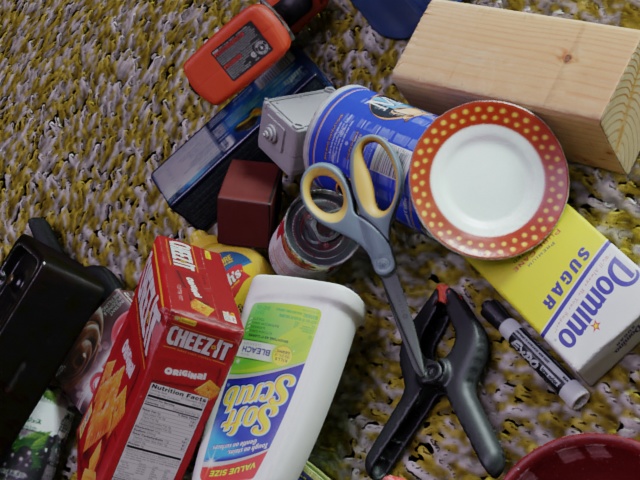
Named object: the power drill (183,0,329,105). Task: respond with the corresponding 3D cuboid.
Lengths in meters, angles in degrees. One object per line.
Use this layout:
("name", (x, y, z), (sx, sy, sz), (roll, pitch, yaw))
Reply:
("power drill", (-0.079, -0.194, 1.079), (0.185, 0.057, 0.187), (-38, 12, 19))

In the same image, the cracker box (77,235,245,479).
("cracker box", (-0.144, 0.125, 0.915), (0.214, 0.072, 0.164), (-67, 20, 16))

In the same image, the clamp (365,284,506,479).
("clamp", (0.106, 0.119, 0.867), (0.120, 0.039, 0.171), (3, 68, 31))

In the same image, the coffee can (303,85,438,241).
("coffee can", (0.069, -0.070, 0.950), (0.140, 0.102, 0.103), (27, 81, 38))

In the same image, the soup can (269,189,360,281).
("soup can", (-0.006, 0.001, 0.950), (0.068, 0.102, 0.068), (2, 76, -10))

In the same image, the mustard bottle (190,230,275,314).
("mustard bottle", (-0.081, 0.060, 1.003), (0.096, 0.058, 0.192), (-38, 51, 7))

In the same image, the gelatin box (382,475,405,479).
("gelatin box", (0.056, 0.240, 0.823), (0.089, 0.030, 0.073), (-58, 45, 13))

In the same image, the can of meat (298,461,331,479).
("can of meat", (-0.025, 0.227, 0.881), (0.102, 0.057, 0.084), (32, 83, 39))

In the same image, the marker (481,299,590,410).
("marker", (0.169, 0.089, 0.857), (0.020, 0.020, 0.121), (-45, 51, 4))

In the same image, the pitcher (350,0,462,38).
("pitcher", (0.041, -0.300, 0.999), (0.149, 0.242, 0.145), (6, 71, 40))

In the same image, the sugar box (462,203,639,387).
("sugar box", (0.188, 0.024, 0.863), (0.093, 0.048, 0.176), (-44, 50, 4))

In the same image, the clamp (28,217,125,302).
("clamp", (-0.278, 0.074, 1.131), (0.210, 0.036, 0.164), (20, 78, 35))

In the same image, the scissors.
("scissors", (0.034, 0.014, 0.880), (0.096, 0.016, 0.202), (-4, 85, 15))

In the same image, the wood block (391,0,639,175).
("wood block", (0.179, -0.137, 0.926), (0.206, 0.090, 0.091), (20, 76, 38))

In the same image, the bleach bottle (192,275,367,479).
("bleach bottle", (-0.043, 0.156, 0.860), (0.103, 0.068, 0.250), (7, 68, 26))

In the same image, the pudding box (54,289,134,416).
("pudding box", (-0.198, 0.118, 1.038), (0.113, 0.039, 0.090), (-48, 68, 10))

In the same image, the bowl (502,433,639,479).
("bowl", (0.196, 0.220, 0.746), (0.162, 0.055, 0.162), (-14, 59, 25))

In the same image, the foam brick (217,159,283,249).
("foam brick", (-0.067, -0.035, 1.020), (0.051, 0.053, 0.078), (7, 33, 3))
